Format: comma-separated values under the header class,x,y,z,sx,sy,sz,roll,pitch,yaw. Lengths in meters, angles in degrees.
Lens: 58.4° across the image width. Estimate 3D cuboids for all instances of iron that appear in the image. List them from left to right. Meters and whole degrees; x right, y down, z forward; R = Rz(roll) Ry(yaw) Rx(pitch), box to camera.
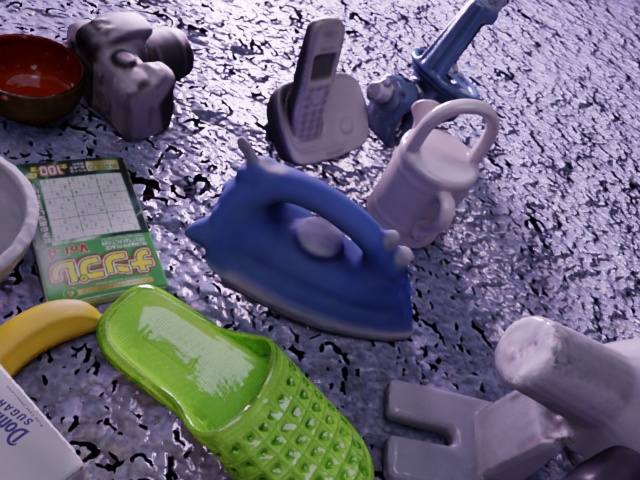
class,x,y,z,sx,sy,sz,roll,pitch,yaw
iron,0.005,0.002,0.572,0.258,0.141,0.119,28,46,0

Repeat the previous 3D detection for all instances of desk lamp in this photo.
class,x,y,z,sx,sy,sz,roll,pitch,yaw
desk lamp,0.186,0.147,0.480,0.203,0.213,0.118,16,47,-11

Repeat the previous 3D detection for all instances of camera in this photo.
class,x,y,z,sx,sy,sz,roll,pitch,yaw
camera,-0.211,-0.212,0.686,0.137,0.100,0.143,-30,68,-39

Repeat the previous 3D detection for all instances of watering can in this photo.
class,x,y,z,sx,sy,sz,roll,pitch,yaw
watering can,0.131,-0.092,0.672,0.101,0.194,0.172,-10,56,-30

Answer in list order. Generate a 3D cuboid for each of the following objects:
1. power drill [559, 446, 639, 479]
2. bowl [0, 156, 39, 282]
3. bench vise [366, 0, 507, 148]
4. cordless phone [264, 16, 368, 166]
class,x,y,z,sx,sy,sz,roll,pitch,yaw
power drill,0.097,0.234,0.370,0.230,0.208,0.075,-26,65,-38
bowl,-0.324,-0.003,0.475,0.168,0.074,0.167,13,48,-14
bench vise,0.165,-0.229,0.786,0.121,0.219,0.208,39,47,11
cordless phone,0.015,-0.189,0.708,0.148,0.185,0.094,-26,65,-38
